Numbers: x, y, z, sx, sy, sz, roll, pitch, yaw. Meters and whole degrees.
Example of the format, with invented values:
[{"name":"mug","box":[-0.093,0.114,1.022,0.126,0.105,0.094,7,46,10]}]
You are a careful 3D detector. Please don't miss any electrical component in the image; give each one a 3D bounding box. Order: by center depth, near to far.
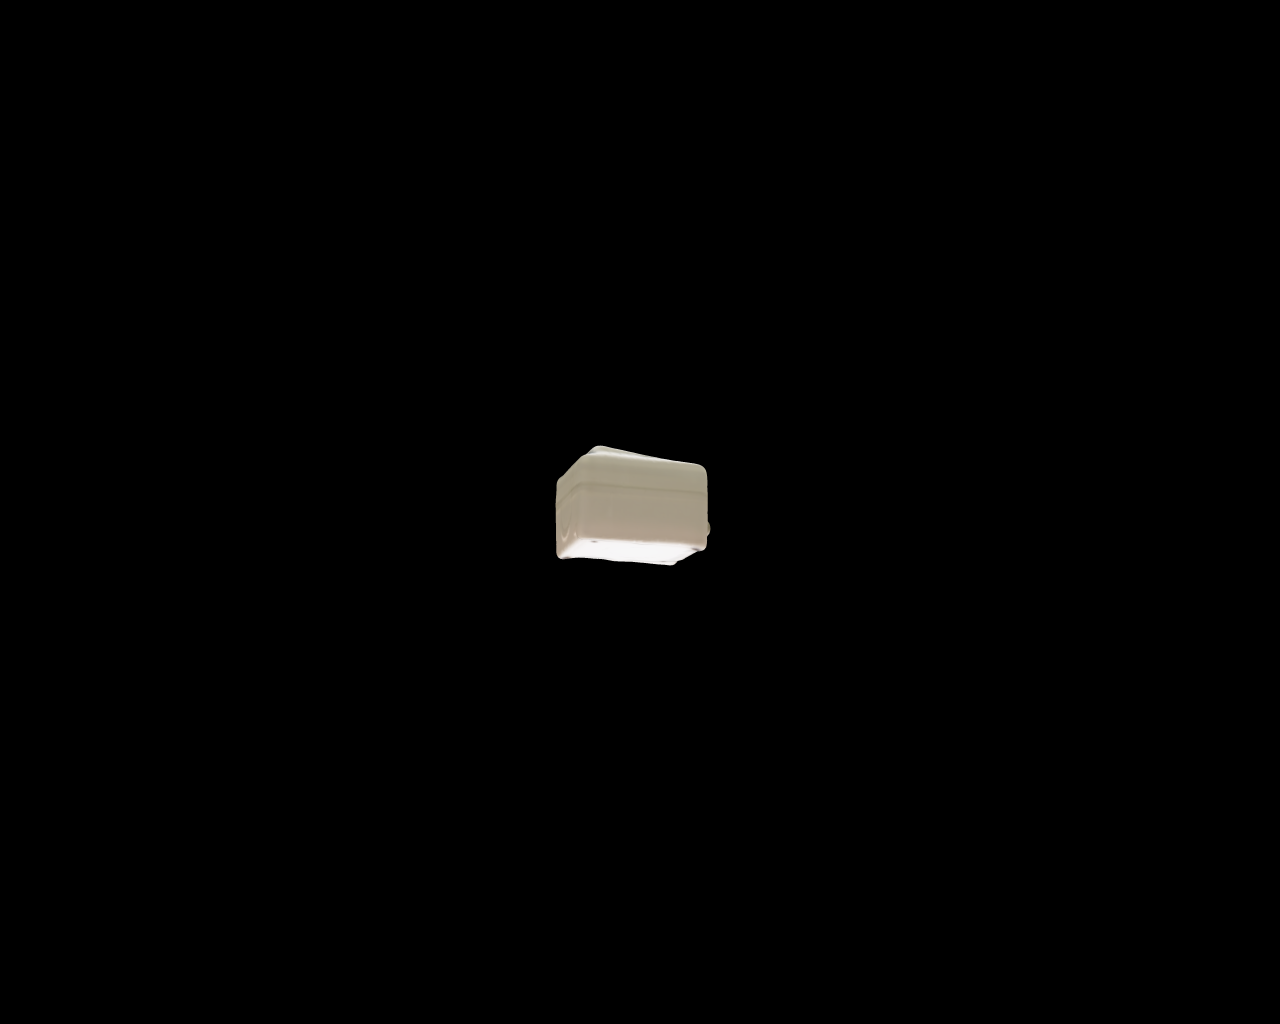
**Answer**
[{"name":"electrical component","box":[0.001,-0.003,0.650,0.096,0.061,0.061,5,-15,-18]}]
